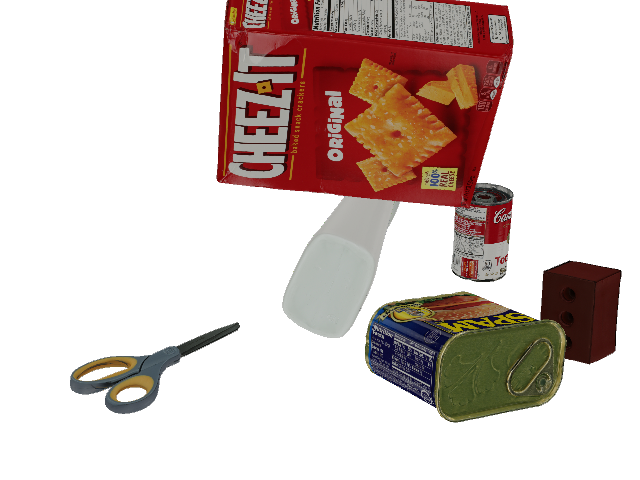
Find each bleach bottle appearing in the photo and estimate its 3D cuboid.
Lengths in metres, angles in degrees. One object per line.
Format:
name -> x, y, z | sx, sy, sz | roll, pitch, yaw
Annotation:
bleach bottle -> 0.034, -0.007, 1.038 | 0.068, 0.103, 0.250 | 25, 26, 2

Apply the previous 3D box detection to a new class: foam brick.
foam brick -> 0.229, 0.063, 0.944 | 0.053, 0.078, 0.051 | 12, 19, 39

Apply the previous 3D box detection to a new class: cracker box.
cracker box -> 0.029, -0.110, 0.838 | 0.213, 0.072, 0.164 | 5, -42, -3

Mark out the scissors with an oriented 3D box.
scissors -> -0.151, 0.129, 1.082 | 0.201, 0.016, 0.096 | -12, 32, -29

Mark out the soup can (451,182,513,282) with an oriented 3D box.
soup can -> 0.191, -0.009, 1.269 | 0.068, 0.102, 0.068 | 0, 23, 0

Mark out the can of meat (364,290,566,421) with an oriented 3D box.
can of meat -> 0.091, 0.071, 0.687 | 0.101, 0.057, 0.084 | -5, 15, -31
